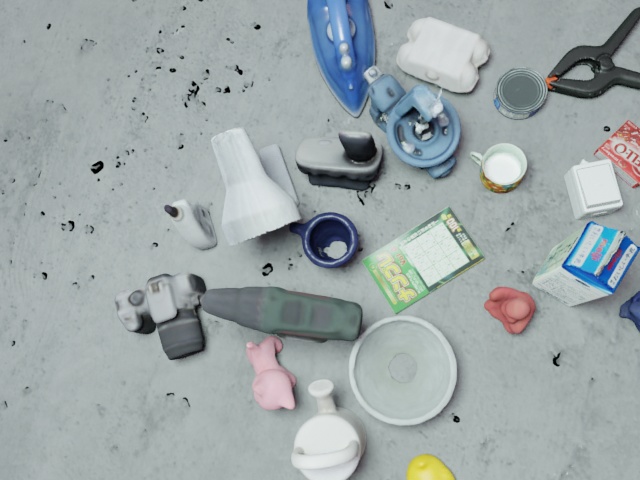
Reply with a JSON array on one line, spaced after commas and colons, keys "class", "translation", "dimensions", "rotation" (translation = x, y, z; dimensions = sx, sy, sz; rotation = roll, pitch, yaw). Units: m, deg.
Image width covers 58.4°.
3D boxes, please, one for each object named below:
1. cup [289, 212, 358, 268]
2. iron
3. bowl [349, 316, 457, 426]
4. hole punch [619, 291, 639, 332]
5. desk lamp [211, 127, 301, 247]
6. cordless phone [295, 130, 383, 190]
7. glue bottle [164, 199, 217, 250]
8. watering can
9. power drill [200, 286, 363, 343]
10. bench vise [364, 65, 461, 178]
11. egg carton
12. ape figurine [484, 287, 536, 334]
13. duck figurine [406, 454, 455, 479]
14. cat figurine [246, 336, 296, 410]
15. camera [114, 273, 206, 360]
[{"class": "cup", "translation": [0.009, 0.003, 0.956], "dimensions": [0.117, 0.095, 0.092], "rotation": [19, 82, 11]}, {"class": "iron", "translation": [0.039, -0.358, 0.997], "dimensions": [0.118, 0.141, 0.258], "rotation": [-11, 78, 6]}, {"class": "bowl", "translation": [0.131, 0.206, 0.911], "dimensions": [0.167, 0.075, 0.167], "rotation": [-1, 79, 7]}, {"class": "hole punch", "translation": [0.533, 0.109, 0.867], "dimensions": [0.108, 0.091, 0.101], "rotation": [-34, 77, 0]}, {"class": "desk lamp", "translation": [-0.106, -0.081, 0.927], "dimensions": [0.118, 0.214, 0.203], "rotation": [-21, 77, 4]}, {"class": "cordless phone", "translation": [0.027, -0.151, 0.937], "dimensions": [0.147, 0.185, 0.094], "rotation": [3, 80, 9]}, {"class": "glue bottle", "translation": [-0.221, -0.034, 0.954], "dimensions": [0.037, 0.173, 0.078], "rotation": [-18, 77, 4]}, {"class": "watering can", "translation": [0.009, 0.301, 0.848], "dimensions": [0.101, 0.194, 0.173], "rotation": [-28, 77, 2]}, {"class": "power drill", "translation": [-0.046, 0.116, 0.884], "dimensions": [0.229, 0.208, 0.076], "rotation": [5, 80, 9]}, {"class": "bench vise", "translation": [0.135, -0.201, 0.914], "dimensions": [0.207, 0.220, 0.121], "rotation": [33, 85, 13]}, {"class": "egg carton", "translation": [0.214, -0.323, 1.004], "dimensions": [0.150, 0.069, 0.107], "rotation": [24, 83, 11]}, {"class": "ape figurine", "translation": [0.303, 0.108, 0.898], "dimensions": [0.076, 0.092, 0.078], "rotation": [-8, 78, 6]}, {"class": "duck figurine", "translation": [0.170, 0.382, 0.867], "dimensions": [0.077, 0.086, 0.104], "rotation": [-21, 77, 3]}, {"class": "cat figurine", "translation": [-0.084, 0.218, 0.916], "dimensions": [0.067, 0.118, 0.127], "rotation": [-27, 77, 2]}, {"class": "camera", "translation": [-0.261, 0.134, 0.965], "dimensions": [0.143, 0.101, 0.137], "rotation": [-20, 77, 4]}]
